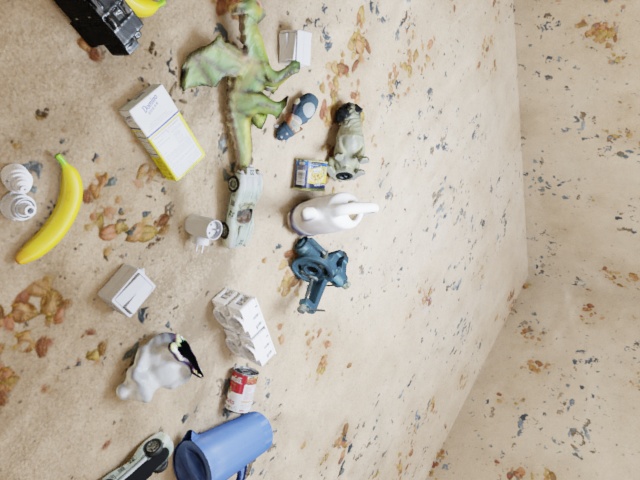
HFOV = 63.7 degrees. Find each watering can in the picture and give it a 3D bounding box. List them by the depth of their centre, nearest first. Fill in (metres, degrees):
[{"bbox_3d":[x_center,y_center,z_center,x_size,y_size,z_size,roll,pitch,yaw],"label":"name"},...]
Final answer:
[{"bbox_3d":[0.004,-0.068,1.346,0.349,0.223,0.104,-7,87,-51],"label":"watering can"}]

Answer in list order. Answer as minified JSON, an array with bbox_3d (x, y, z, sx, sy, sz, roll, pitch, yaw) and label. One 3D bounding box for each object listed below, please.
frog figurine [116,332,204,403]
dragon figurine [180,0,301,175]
[{"bbox_3d":[-0.349,0.277,1.095,0.159,0.125,0.134,-30,143,0],"label":"frog figurine"},{"bbox_3d":[-0.194,-0.332,1.131,0.241,0.124,0.408,19,99,-35],"label":"dragon figurine"}]
